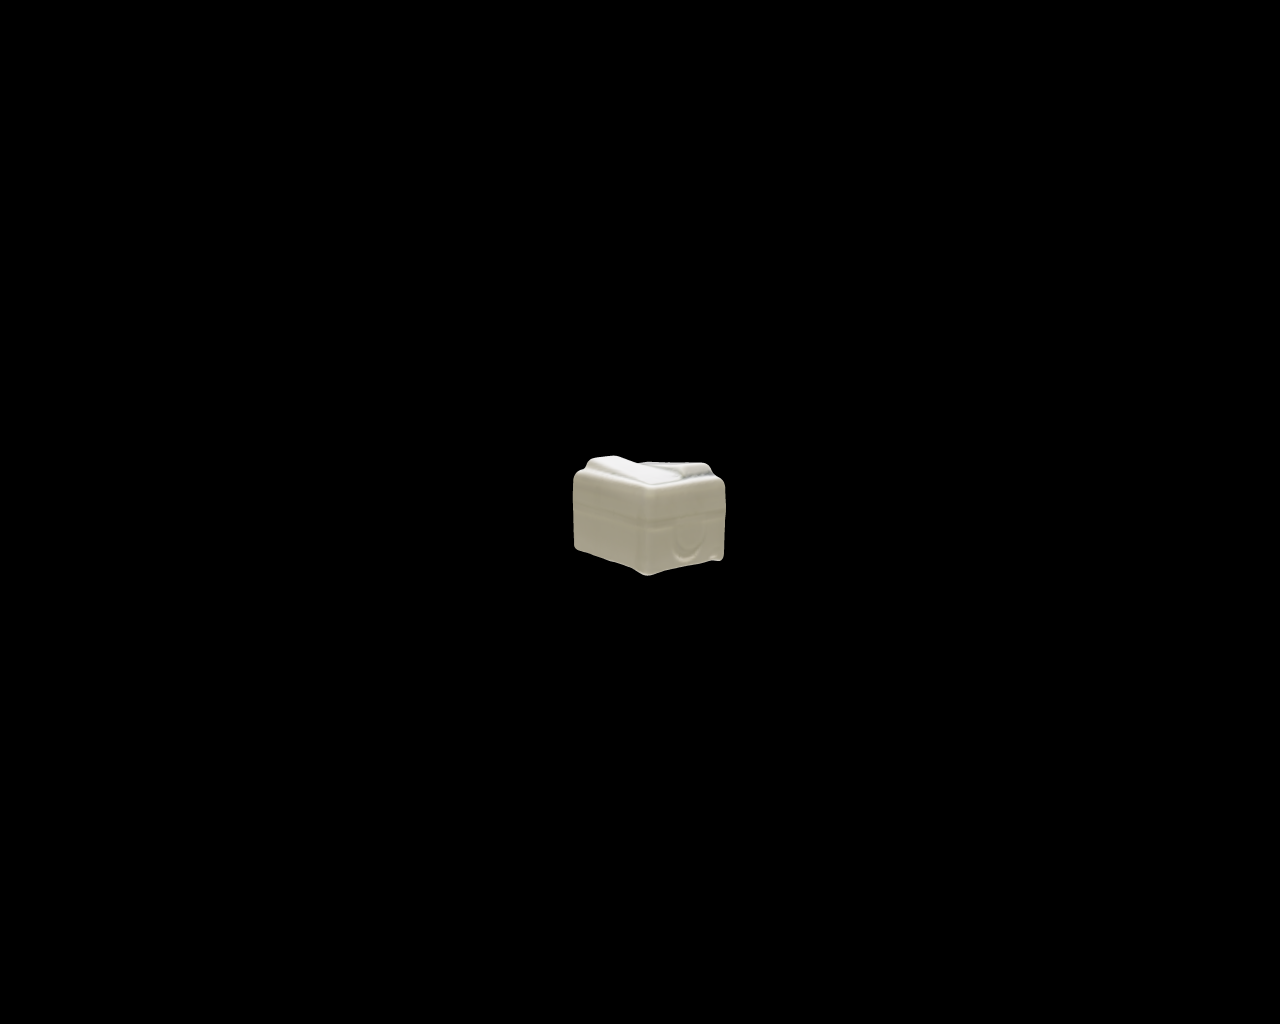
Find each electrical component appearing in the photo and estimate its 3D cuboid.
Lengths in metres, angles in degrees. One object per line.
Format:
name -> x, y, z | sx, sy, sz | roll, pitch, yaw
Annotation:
electrical component -> 0.001, -0.003, 0.650 | 0.062, 0.061, 0.096 | -8, 14, -35
